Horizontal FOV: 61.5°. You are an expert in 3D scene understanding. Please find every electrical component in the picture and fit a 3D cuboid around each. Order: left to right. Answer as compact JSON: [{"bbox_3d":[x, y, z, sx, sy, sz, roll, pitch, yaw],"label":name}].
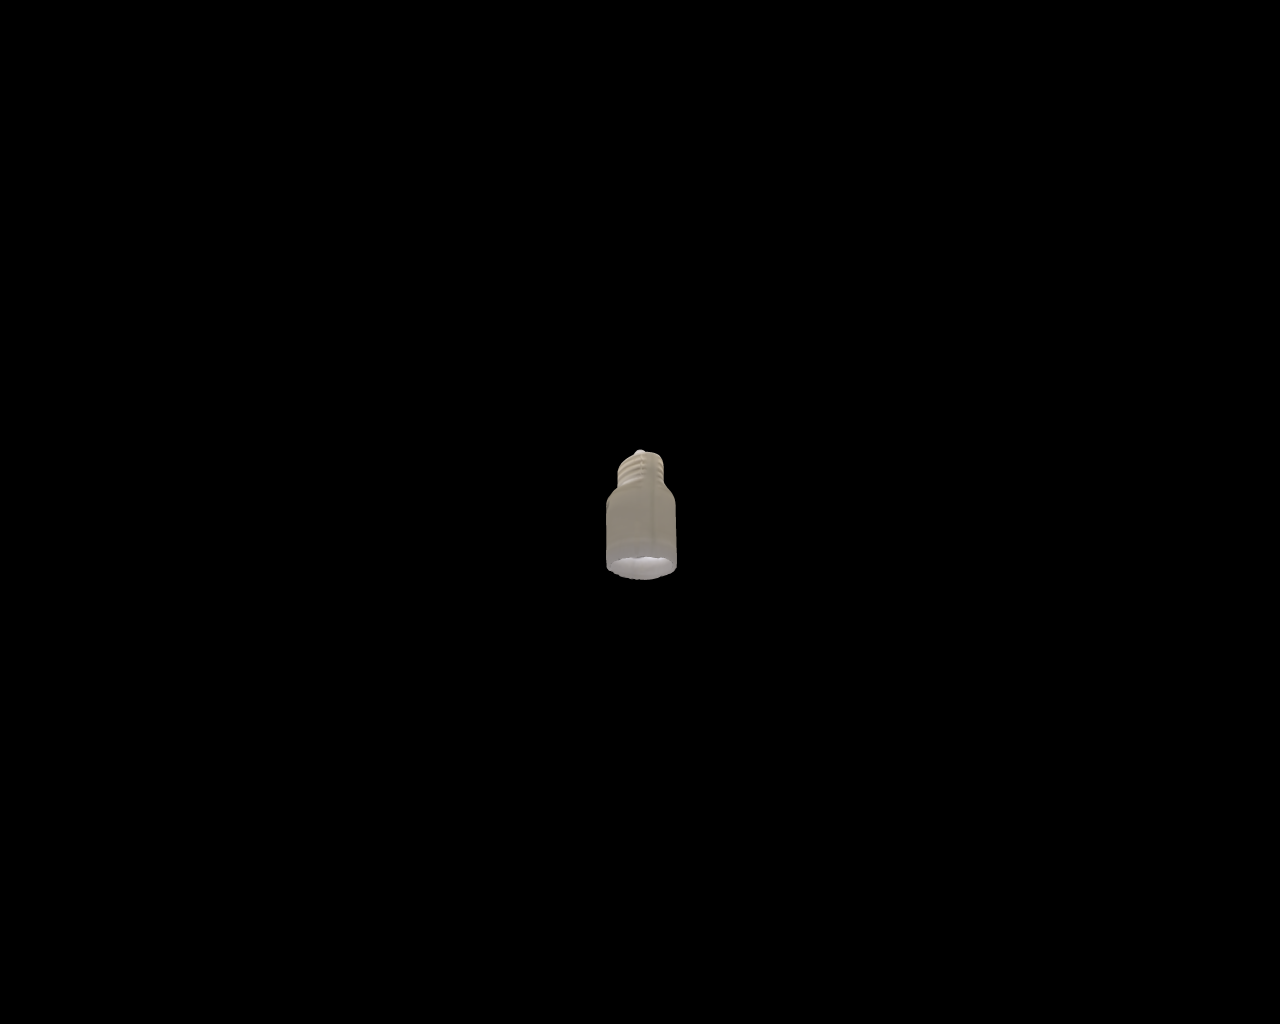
[{"bbox_3d":[0.001,-0.003,0.650,0.043,0.081,0.043,0,-22,0],"label":"electrical component"}]
